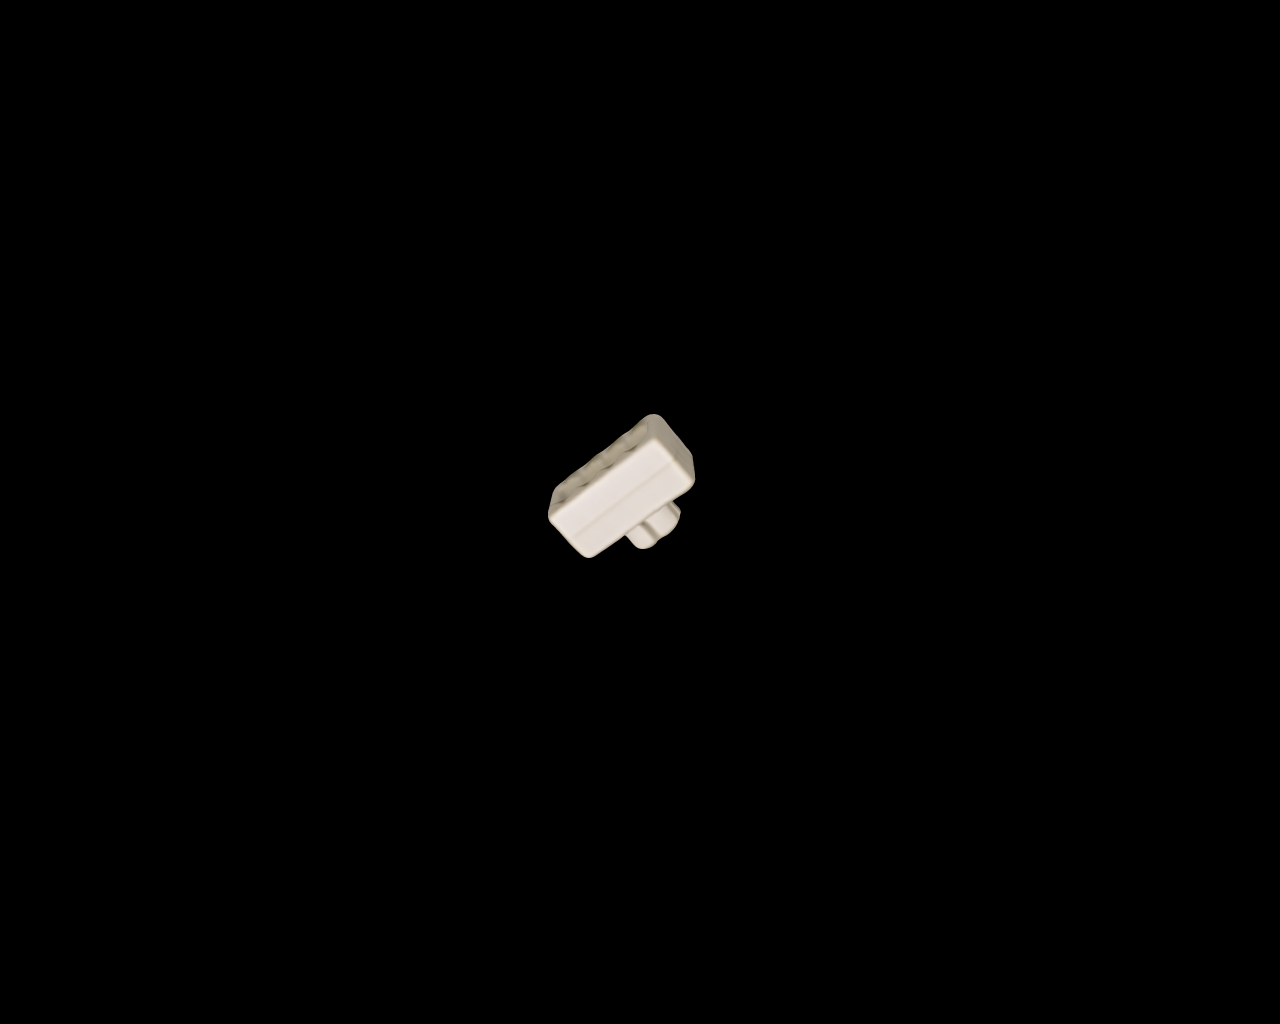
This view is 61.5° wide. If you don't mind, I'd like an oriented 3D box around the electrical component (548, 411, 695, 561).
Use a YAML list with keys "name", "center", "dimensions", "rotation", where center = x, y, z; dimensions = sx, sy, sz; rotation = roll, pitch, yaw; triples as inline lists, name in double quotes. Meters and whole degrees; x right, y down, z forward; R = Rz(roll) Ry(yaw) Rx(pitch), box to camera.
- name: "electrical component"
  center: [0.001, -0.003, 0.650]
  dimensions: [0.083, 0.075, 0.047]
  rotation: [-37, 19, 15]
